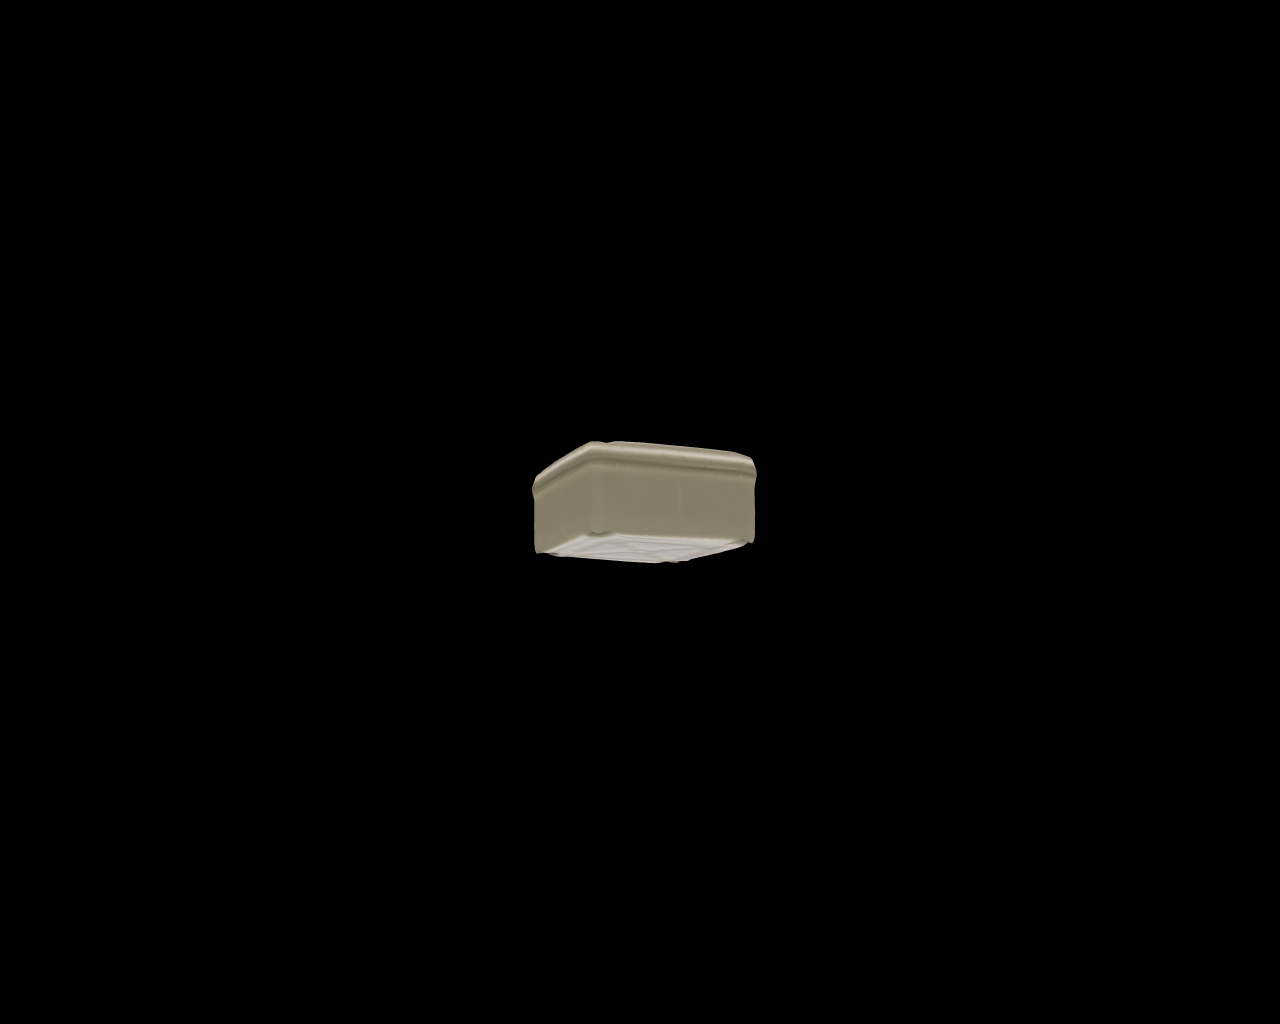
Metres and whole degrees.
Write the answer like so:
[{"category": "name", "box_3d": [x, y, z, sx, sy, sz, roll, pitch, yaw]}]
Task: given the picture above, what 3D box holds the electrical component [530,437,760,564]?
[{"category": "electrical component", "box_3d": [0.001, -0.003, 0.650, 0.109, 0.056, 0.108, 5, -11, -24]}]
